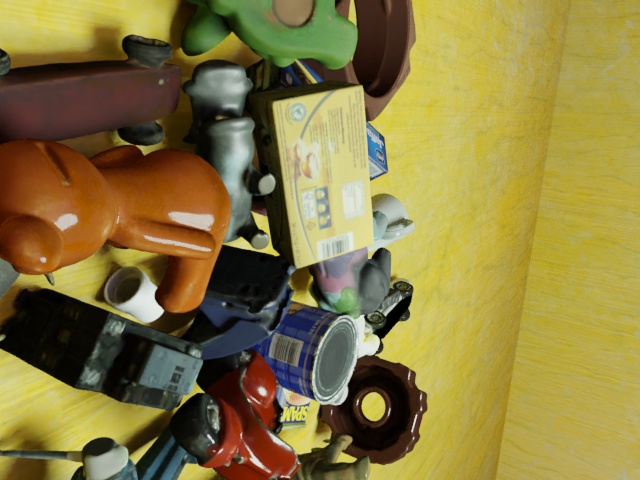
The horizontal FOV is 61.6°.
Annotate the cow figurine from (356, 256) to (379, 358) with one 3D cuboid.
[{"bbox_3d":[0.040,0.103,0.830,0.098,0.068,0.167,-5,95,-50],"label":"cow figurine"}]

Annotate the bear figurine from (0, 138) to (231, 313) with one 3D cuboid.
[{"bbox_3d":[-0.154,-0.007,0.376,0.132,0.120,0.196,-54,164,27],"label":"bear figurine"}]

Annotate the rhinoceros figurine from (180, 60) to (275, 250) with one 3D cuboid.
[{"bbox_3d":[-0.091,-0.073,0.517,0.073,0.112,0.190,-7,128,-16],"label":"rhinoceros figurine"}]

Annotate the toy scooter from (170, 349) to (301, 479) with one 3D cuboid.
[{"bbox_3d":[-0.069,0.177,0.520,0.075,0.135,0.184,-42,-172,8],"label":"toy scooter"}]

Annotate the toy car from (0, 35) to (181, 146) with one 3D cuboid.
[{"bbox_3d":[-0.186,-0.104,0.399,0.202,0.053,0.089,-34,144,-51],"label":"toy car"}]

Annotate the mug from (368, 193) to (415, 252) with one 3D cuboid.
[{"bbox_3d":[0.085,-0.016,0.838,0.107,0.110,0.080,-27,124,-38],"label":"mug"}]

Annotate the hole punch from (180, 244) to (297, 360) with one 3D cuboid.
[{"bbox_3d":[-0.088,0.065,0.543,0.142,0.116,0.092,-63,160,-71],"label":"hole punch"}]

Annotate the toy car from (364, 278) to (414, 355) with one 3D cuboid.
[{"bbox_3d":[0.120,0.139,0.994,0.202,0.056,0.073,-36,136,-47],"label":"toy car"}]

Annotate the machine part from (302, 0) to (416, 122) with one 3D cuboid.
[{"bbox_3d":[0.043,-0.272,0.691,0.201,0.087,0.200,-57,144,-34],"label":"machine part"}]

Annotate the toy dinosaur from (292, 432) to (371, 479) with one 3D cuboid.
[{"bbox_3d":[-0.066,0.349,0.605,0.471,0.199,0.105,-32,119,-64],"label":"toy dinosaur"}]

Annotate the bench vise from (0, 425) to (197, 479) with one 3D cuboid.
[{"bbox_3d":[-0.166,0.241,0.502,0.241,0.129,0.223,-57,139,-67],"label":"bench vise"}]

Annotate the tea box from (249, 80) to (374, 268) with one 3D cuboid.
[{"bbox_3d":[-0.006,-0.068,0.545,0.098,0.068,0.169,-15,114,-23],"label":"tea box"}]

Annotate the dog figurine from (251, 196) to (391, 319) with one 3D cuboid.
[{"bbox_3d":[-0.001,-0.002,0.683,0.219,0.109,0.191,26,58,-54],"label":"dog figurine"}]

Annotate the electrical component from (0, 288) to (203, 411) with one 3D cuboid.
[{"bbox_3d":[-0.163,0.088,0.427,0.114,0.134,0.058,41,65,-58],"label":"electrical component"}]

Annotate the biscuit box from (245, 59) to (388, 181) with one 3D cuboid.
[{"bbox_3d":[0.002,-0.135,0.630,0.202,0.059,0.063,31,47,-44],"label":"biscuit box"}]

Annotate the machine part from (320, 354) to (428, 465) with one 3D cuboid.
[{"bbox_3d":[0.089,0.273,0.880,0.056,0.180,0.179,36,69,-59],"label":"machine part"}]

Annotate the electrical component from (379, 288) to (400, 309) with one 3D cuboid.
[{"bbox_3d":[0.110,0.098,0.952,0.094,0.063,0.021,-22,118,-56],"label":"electrical component"}]

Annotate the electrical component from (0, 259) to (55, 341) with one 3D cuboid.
[{"bbox_3d":[-0.237,0.026,0.367,0.102,0.045,0.078,-57,145,-31],"label":"electrical component"}]

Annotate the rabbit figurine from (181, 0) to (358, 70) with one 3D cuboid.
[{"bbox_3d":[-0.056,-0.215,0.501,0.159,0.170,0.121,-15,114,-12],"label":"rabbit figurine"}]
